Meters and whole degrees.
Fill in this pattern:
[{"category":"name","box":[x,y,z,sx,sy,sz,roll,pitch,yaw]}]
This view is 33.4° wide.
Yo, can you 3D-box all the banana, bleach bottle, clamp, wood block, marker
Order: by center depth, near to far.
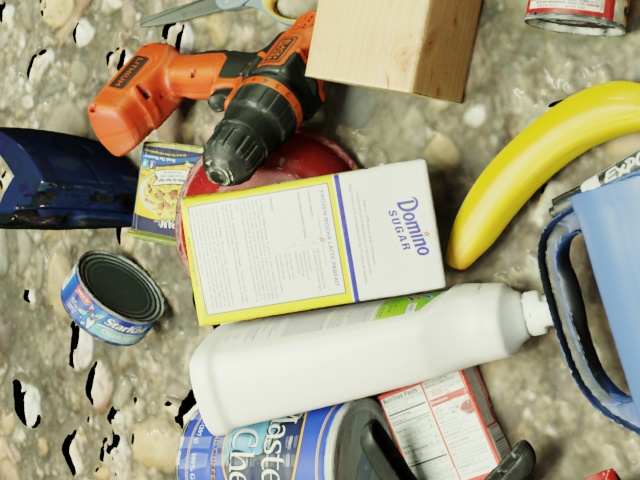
[{"category":"marker","box":[0.208,-0.046,0.720,0.121,0.020,0.020,-32,75,27]},{"category":"banana","box":[0.157,-0.053,0.731,0.198,0.037,0.069,-36,39,32]},{"category":"bleach bottle","box":[0.041,0.076,0.757,0.251,0.102,0.068,-12,102,16]},{"category":"clamp","box":[0.078,0.201,0.761,0.120,0.039,0.171,16,114,15]},{"category":"wood block","box":[0.066,-0.209,0.763,0.091,0.090,0.206,14,99,30]}]

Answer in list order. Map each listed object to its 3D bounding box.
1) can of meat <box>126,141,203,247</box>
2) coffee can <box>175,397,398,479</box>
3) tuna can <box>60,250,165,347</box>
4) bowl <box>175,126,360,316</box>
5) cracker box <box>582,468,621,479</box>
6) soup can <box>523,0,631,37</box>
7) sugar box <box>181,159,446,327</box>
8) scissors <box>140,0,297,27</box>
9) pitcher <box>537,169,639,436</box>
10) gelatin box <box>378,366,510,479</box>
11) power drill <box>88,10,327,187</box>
[{"category":"can of meat","box":[-0.106,-0.036,0.888,0.102,0.057,0.084,10,94,30]},{"category":"coffee can","box":[-0.024,0.173,0.814,0.141,0.102,0.103,-7,87,31]},{"category":"tuna can","box":[-0.178,0.050,0.915,0.086,0.086,0.034,49,115,21]},{"category":"bowl","box":[-0.037,-0.010,0.812,0.162,0.055,0.162,0,93,6]},{"category":"cracker box","box":[0.118,0.256,0.668,0.214,0.164,0.072,-28,118,13]},{"category":"soup can","box":[0.177,-0.192,0.708,0.069,0.068,0.102,11,96,30]},{"category":"sugar box","box":[-0.005,0.001,0.758,0.176,0.048,0.093,-9,94,1]},{"category":"scissors","box":[-0.067,-0.219,0.884,0.202,0.016,0.096,10,95,30]},{"category":"pitcher","box":[0.236,0.071,0.650,0.145,0.149,0.243,-12,87,-5]},{"category":"gelatin box","box":[0.094,0.141,0.785,0.073,0.030,0.089,-27,79,28]},{"category":"power drill","box":[-0.087,-0.105,0.823,0.188,0.184,0.057,2,132,34]}]
